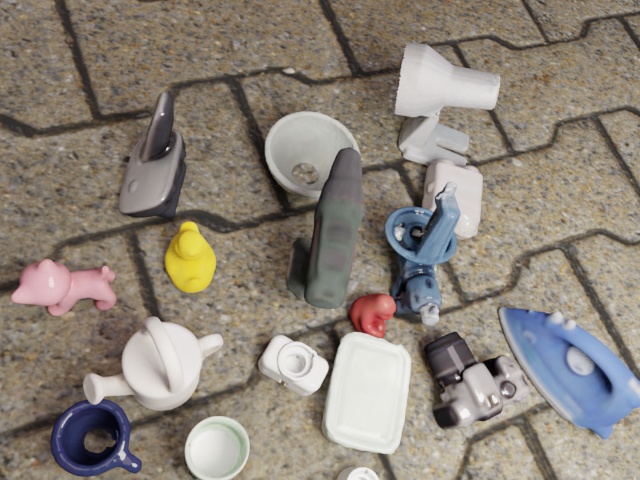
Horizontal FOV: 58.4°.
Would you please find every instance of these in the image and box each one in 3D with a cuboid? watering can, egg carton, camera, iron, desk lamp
[{"bbox_3d":[-0.210,0.163,0.740,0.101,0.194,0.173,43,63,6],"label":"watering can"},{"bbox_3d":[0.237,-0.075,1.034,0.107,0.069,0.150,14,64,-8],"label":"egg carton"},{"bbox_3d":[0.235,0.207,0.891,0.143,0.100,0.136,-19,73,-21],"label":"camera"},{"bbox_3d":[0.413,0.189,0.924,0.119,0.141,0.258,-39,81,-26],"label":"iron"},{"bbox_3d":[0.210,-0.235,1.016,0.203,0.213,0.118,17,64,-7],"label":"desk lamp"}]

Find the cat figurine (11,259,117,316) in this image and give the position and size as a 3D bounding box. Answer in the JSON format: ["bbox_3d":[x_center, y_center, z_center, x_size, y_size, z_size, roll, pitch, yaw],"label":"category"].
[{"bbox_3d":[-0.352,0.059,0.791,0.128,0.117,0.067,-10,69,-18],"label":"cat figurine"}]

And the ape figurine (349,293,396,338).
[{"bbox_3d":[0.090,0.113,0.899,0.076,0.092,0.078,40,63,5],"label":"ape figurine"}]

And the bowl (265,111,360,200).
[{"bbox_3d":[-0.018,-0.133,0.989,0.168,0.074,0.167,6,66,-12],"label":"bowl"}]

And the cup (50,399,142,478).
[{"bbox_3d":[-0.276,0.263,0.734,0.118,0.095,0.092,32,63,1],"label":"cup"}]

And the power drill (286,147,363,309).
[{"bbox_3d":[0.008,0.003,0.861,0.076,0.208,0.229,11,64,-9],"label":"power drill"}]

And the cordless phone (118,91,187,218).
[{"bbox_3d":[-0.252,-0.125,0.861,0.094,0.185,0.147,8,65,-11],"label":"cordless phone"}]

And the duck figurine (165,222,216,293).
[{"bbox_3d":[-0.195,0.022,0.867,0.078,0.086,0.104,-4,68,-16],"label":"duck figurine"}]

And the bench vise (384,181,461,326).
[{"bbox_3d":[0.179,0.018,0.893,0.122,0.219,0.207,-15,71,-20],"label":"bench vise"}]
